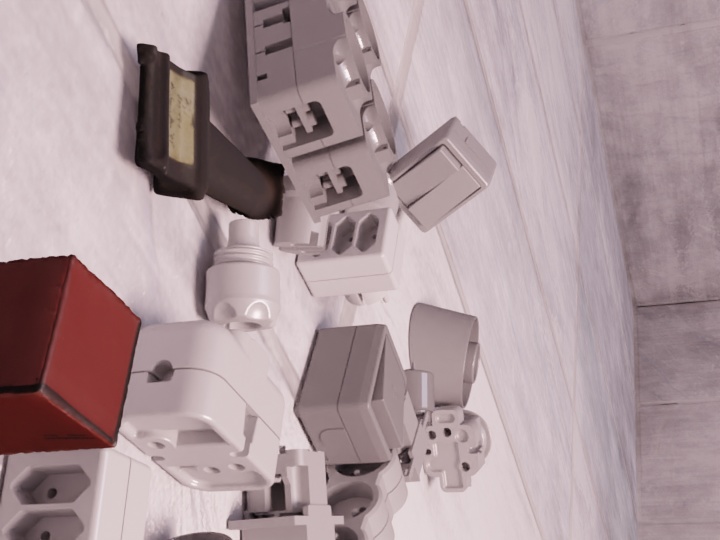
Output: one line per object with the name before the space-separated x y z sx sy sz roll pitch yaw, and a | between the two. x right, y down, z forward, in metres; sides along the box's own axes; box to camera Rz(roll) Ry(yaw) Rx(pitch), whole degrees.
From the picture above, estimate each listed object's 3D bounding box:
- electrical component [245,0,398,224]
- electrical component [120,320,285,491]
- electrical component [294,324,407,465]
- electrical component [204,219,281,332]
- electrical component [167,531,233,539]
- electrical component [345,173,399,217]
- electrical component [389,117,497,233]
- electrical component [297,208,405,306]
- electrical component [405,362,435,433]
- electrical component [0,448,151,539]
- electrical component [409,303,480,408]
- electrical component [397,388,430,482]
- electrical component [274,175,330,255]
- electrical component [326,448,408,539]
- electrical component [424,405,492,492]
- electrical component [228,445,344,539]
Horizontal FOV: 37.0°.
electrical component | -0.026 -0.139 0.695 0.105 0.060 0.186 63 15 -48
electrical component | -0.078 0.068 0.549 0.095 0.054 0.059 59 31 -52
electrical component | 0.000 0.083 0.765 0.096 0.061 0.061 -75 153 -47
electrical component | -0.067 0.002 0.619 0.043 0.043 0.062 38 48 -65
electrical component | -0.080 0.163 0.528 0.045 0.045 0.055 -29 112 -70
electrical component | 0.012 -0.055 0.876 0.078 0.040 0.040 -72 150 -52
electrical component | 0.067 -0.081 0.974 0.061 0.096 0.061 47 30 -12
electrical component | 0.000 0.000 0.783 0.076 0.066 0.047 65 26 -44
electrical component | 0.043 0.120 0.914 0.040 0.040 0.078 40 47 -64
electrical component | -0.111 0.123 0.445 0.075 0.047 0.083 50 38 -59
electrical component | 0.082 0.084 1.040 0.099 0.064 0.099 7 90 -77
electrical component | 0.024 0.130 0.853 0.081 0.042 0.063 -66 144 -57
electrical component | -0.038 -0.037 0.725 0.040 0.040 0.046 37 56 -65
electrical component | -0.001 0.186 0.742 0.138 0.052 0.073 -65 145 -56
electrical component | 0.093 0.165 1.021 0.057 0.058 0.078 -18 101 -68
electrical component | -0.043 0.139 0.649 0.081 0.042 0.063 34 50 -67
